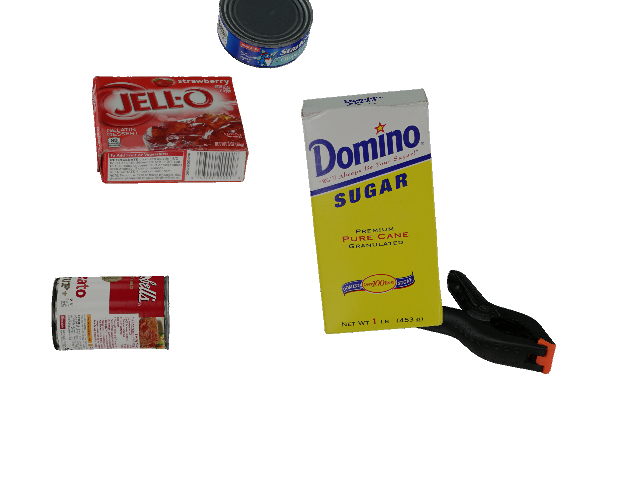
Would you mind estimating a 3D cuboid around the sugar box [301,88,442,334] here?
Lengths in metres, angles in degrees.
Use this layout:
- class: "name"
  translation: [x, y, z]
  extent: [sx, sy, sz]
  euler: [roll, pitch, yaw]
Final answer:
- class: "sugar box"
  translation: [0.040, -0.020, 0.799]
  extent: [0.093, 0.176, 0.048]
  euler: [-6, 22, 4]

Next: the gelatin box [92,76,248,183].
- class: "gelatin box"
  translation: [-0.094, -0.070, 0.656]
  extent: [0.089, 0.030, 0.073]
  euler: [-1, 45, -15]

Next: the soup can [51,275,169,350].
- class: "soup can"
  translation: [-0.189, 0.066, 0.970]
  extent: [0.102, 0.068, 0.068]
  euler: [0, 0, -7]

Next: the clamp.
- class: "clamp"
  translation: [0.156, 0.075, 1.030]
  extent: [0.172, 0.039, 0.120]
  euler: [24, 36, 29]

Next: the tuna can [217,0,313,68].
- class: "tuna can"
  translation: [-0.051, -0.199, 0.975]
  extent: [0.086, 0.086, 0.034]
  euler: [0, -32, -11]
